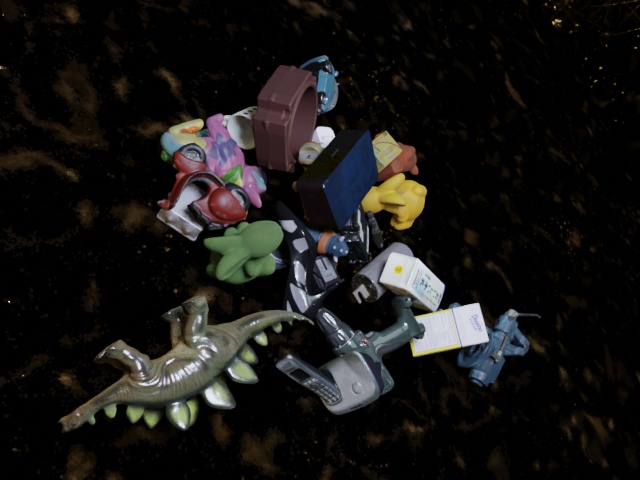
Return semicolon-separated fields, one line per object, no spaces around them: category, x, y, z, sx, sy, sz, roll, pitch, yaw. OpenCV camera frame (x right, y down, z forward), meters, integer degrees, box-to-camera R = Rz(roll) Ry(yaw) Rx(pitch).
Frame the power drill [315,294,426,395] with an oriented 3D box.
power drill;0.119;0.201;1.168;0.207;0.086;0.232;-32;91;-32

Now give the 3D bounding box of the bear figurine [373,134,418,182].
bear figurine;0.206;-0.220;1.444;0.196;0.132;0.120;-18;80;-34

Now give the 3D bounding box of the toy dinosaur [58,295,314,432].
toy dinosaur;-0.211;0.204;0.938;0.471;0.105;0.198;-29;93;-32

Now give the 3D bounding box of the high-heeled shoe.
high-heeled shoe;-0.068;0.053;1.118;0.249;0.145;0.086;58;6;10

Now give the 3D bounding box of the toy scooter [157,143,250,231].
toy scooter;-0.228;-0.081;1.019;0.183;0.075;0.135;46;65;-18

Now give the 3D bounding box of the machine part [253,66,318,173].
machine part;-0.072;-0.268;1.211;0.087;0.201;0.201;14;51;13

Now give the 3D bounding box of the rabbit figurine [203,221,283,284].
rabbit figurine;-0.147;0.011;1.034;0.159;0.170;0.121;-16;77;-41

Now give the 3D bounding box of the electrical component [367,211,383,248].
electrical component;0.137;-0.024;1.336;0.063;0.021;0.093;-103;173;-48

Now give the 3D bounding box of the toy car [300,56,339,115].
toy car;0.002;-0.387;1.401;0.103;0.109;0.161;22;63;-48

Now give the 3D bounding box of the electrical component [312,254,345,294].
electrical component;-0.005;0.056;1.197;0.075;0.048;0.119;-15;78;-41

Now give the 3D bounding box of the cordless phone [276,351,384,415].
cordless phone;0.019;0.252;1.039;0.184;0.146;0.089;36;40;-24

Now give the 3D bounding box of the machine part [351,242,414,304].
machine part;0.151;0.074;1.280;0.243;0.079;0.079;-35;89;-41

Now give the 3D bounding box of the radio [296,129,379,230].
radio;0.046;-0.132;1.168;0.229;0.073;0.130;-53;137;-39

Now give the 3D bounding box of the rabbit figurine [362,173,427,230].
rabbit figurine;0.174;-0.096;1.356;0.173;0.162;0.122;0;78;-17

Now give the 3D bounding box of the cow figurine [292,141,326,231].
cow figurine;-0.005;-0.130;1.228;0.127;0.086;0.194;-47;133;-53

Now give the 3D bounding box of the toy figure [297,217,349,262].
toy figure;-0.003;-0.005;1.180;0.155;0.064;0.058;24;39;19

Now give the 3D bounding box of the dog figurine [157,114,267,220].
dog figurine;-0.210;-0.141;1.114;0.191;0.108;0.219;-29;88;-42

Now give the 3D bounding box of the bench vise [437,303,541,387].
bench vise;0.395;0.229;1.326;0.240;0.129;0.223;38;80;-5

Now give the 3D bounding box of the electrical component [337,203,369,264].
electrical component;0.075;-0.024;1.247;0.134;0.058;0.115;62;26;-53

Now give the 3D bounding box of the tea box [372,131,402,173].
tea box;0.111;-0.182;1.323;0.068;0.169;0.098;49;50;-2
